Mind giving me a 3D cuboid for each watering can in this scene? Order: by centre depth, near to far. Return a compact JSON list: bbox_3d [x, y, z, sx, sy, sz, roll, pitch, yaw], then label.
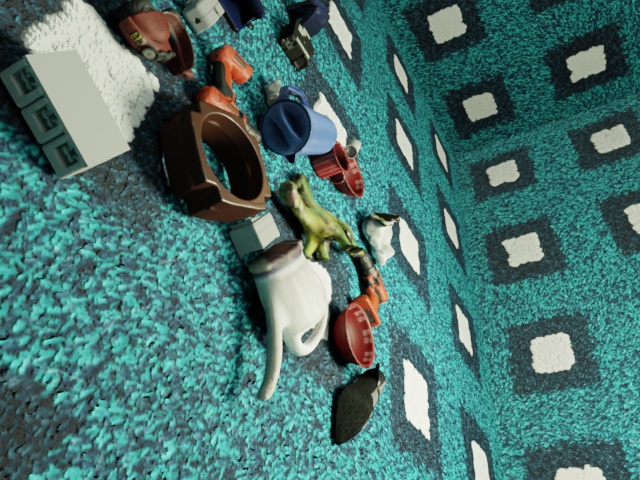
[{"bbox_3d":[-0.067,0.128,0.992,0.223,0.103,0.352,66,25,-10],"label":"watering can"}]

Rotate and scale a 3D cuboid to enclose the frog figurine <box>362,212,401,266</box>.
[{"bbox_3d":[0.187,-0.004,1.651,0.139,0.123,0.157,-61,165,-69],"label":"frog figurine"}]

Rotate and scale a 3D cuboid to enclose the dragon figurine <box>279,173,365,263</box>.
[{"bbox_3d":[0.004,-0.065,1.299,0.245,0.121,0.409,68,16,12],"label":"dragon figurine"}]
